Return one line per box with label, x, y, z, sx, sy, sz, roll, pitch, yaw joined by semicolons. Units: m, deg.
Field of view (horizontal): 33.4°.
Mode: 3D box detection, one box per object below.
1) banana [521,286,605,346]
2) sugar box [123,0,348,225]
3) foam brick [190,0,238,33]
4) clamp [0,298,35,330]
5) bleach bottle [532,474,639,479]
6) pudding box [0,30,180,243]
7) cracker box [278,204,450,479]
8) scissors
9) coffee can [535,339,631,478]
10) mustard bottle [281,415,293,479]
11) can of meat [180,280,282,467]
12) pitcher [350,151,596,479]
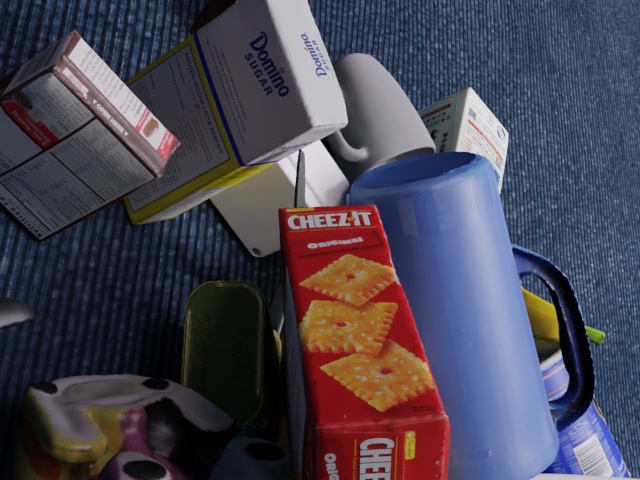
banana;0.188;0.064;0.986;0.069;0.198;0.037;26;95;-15
sugar box;-0.068;-0.082;0.685;0.048;0.177;0.093;-13;82;-53
foam brick;-0.054;-0.161;0.847;0.078;0.053;0.051;50;40;-22
clamp;-0.221;0.058;0.539;0.171;0.039;0.120;37;46;-35
bleach bottle;0.165;0.224;0.849;0.250;0.068;0.102;10;29;-13
pudding box;-0.153;-0.056;0.620;0.090;0.114;0.039;47;39;-27
cracker box;0.019;0.099;0.610;0.214;0.072;0.164;-101;-171;-60
scissors;-0.005;0.001;0.739;0.016;0.202;0.096;28;42;18
coffee can;0.205;0.169;0.964;0.102;0.103;0.140;-32;99;-53
mustard bottle;0.014;0.169;0.761;0.096;0.058;0.191;11;63;-37
can of meat;-0.057;0.085;0.683;0.084;0.057;0.102;83;7;-63
pitcher;0.108;0.058;0.814;0.149;0.145;0.243;-28;111;-49
